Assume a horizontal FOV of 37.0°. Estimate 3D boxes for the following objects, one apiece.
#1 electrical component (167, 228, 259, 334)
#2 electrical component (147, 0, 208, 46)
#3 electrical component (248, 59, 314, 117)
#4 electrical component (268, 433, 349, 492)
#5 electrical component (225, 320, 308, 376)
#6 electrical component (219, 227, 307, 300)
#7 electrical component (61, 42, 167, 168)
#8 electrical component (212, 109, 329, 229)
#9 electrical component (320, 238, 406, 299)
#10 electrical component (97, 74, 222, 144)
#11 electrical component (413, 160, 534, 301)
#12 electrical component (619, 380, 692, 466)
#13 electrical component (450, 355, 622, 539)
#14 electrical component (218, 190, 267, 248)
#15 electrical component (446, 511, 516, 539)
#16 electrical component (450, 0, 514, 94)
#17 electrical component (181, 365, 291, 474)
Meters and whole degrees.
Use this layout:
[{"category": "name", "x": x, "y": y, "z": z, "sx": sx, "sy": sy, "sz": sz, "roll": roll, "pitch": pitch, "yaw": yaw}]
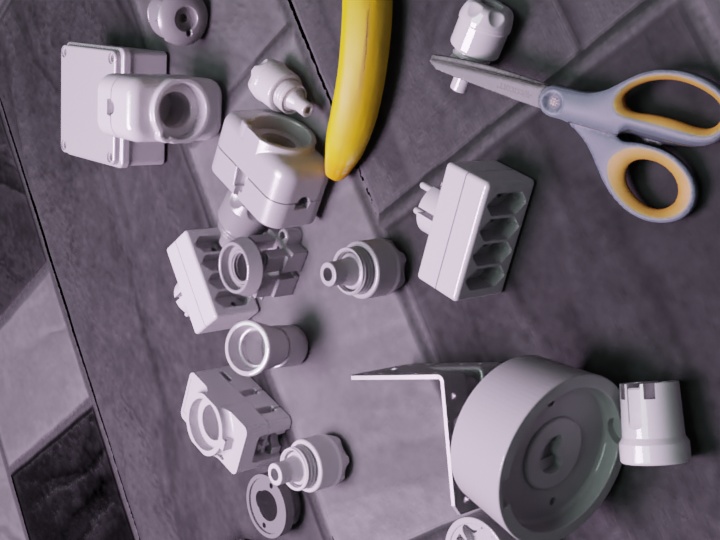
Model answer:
[{"category": "electrical component", "x": -0.139, "y": 0.016, "z": 0.950, "sx": 0.076, "sy": 0.047, "sz": 0.083, "roll": -37, "pitch": 69, "yaw": 44}, {"category": "electrical component", "x": -0.167, "y": -0.224, "z": 0.947, "sx": 0.062, "sy": 0.048, "sz": 0.048, "roll": 28, "pitch": 116, "yaw": 50}, {"category": "electrical component", "x": -0.059, "y": -0.140, "z": 0.847, "sx": 0.061, "sy": 0.035, "sz": 0.035, "roll": 41, "pitch": 124, "yaw": 34}, {"category": "electrical component", "x": -0.043, "y": 0.155, "z": 0.853, "sx": 0.043, "sy": 0.062, "sz": 0.043, "roll": 9, "pitch": 103, "yaw": 47}, {"category": "electrical component", "x": -0.072, "y": 0.062, "z": 0.868, "sx": 0.044, "sy": 0.065, "sz": 0.044, "roll": -1, "pitch": 88, "yaw": 31}, {"category": "electrical component", "x": -0.081, "y": -0.004, "z": 0.875, "sx": 0.048, "sy": 0.055, "sz": 0.066, "roll": 45, "pitch": 126, "yaw": 34}, {"category": "electrical component", "x": -0.235, "y": -0.158, "z": 1.022, "sx": 0.109, "sy": 0.056, "sz": 0.108, "roll": 17, "pitch": 108, "yaw": 45}, {"category": "electrical component", "x": -0.070, "y": -0.085, "z": 0.850, "sx": 0.095, "sy": 0.054, "sz": 0.059, "roll": 46, "pitch": 130, "yaw": 34}, {"category": "electrical component", "x": 0.000, "y": 0.000, "z": 0.781, "sx": 0.043, "sy": 0.062, "sz": 0.043, "roll": 9, "pitch": 103, "yaw": 47}, {"category": "electrical component", "x": -0.168, "y": -0.139, "z": 0.922, "sx": 0.059, "sy": 0.095, "sz": 0.053, "roll": 17, "pitch": 108, "yaw": 45}, {"category": "electrical component", "x": 0.064, "y": -0.034, "z": 0.717, "sx": 0.076, "sy": 0.047, "sz": 0.083, "roll": 34, "pitch": 120, "yaw": 40}, {"category": "electrical component", "x": 0.170, "y": 0.088, "z": 0.625, "sx": 0.040, "sy": 0.040, "sz": 0.046, "roll": -8, "pitch": 84, "yaw": 48}, {"category": "electrical component", "x": 0.104, "y": 0.103, "z": 0.652, "sx": 0.060, "sy": 0.108, "sz": 0.108, "roll": 25, "pitch": 114, "yaw": 50}, {"category": "electrical component", "x": -0.099, "y": -0.042, "z": 0.899, "sx": 0.043, "sy": 0.043, "sz": 0.062, "roll": 57, "pitch": 134, "yaw": 26}, {"category": "electrical component", "x": 0.093, "y": 0.186, "z": 0.718, "sx": 0.055, "sy": 0.047, "sz": 0.055, "roll": 9, "pitch": 103, "yaw": 47}, {"category": "electrical component", "x": 0.075, "y": -0.144, "z": 0.698, "sx": 0.035, "sy": 0.035, "sz": 0.061, "roll": 45, "pitch": 129, "yaw": 34}, {"category": "electrical component", "x": -0.112, "y": 0.128, "z": 0.930, "sx": 0.089, "sy": 0.056, "sz": 0.050, "roll": 39, "pitch": 123, "yaw": 38}]
